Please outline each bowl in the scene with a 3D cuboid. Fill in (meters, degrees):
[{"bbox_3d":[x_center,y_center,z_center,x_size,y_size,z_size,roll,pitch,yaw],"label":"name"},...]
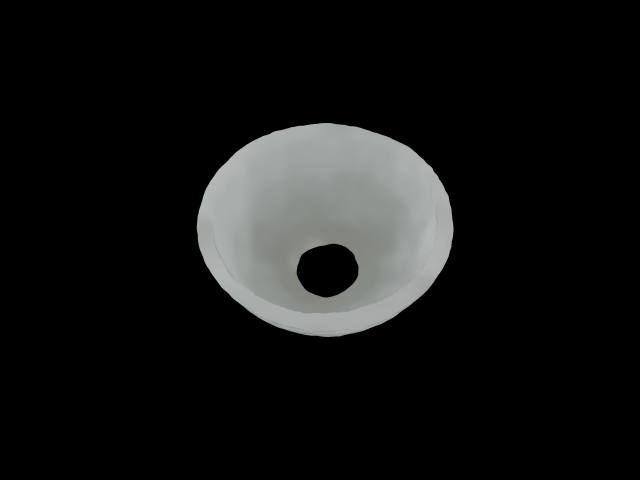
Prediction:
[{"bbox_3d":[0.004,0.001,0.400,0.167,0.075,0.167,0,55,0],"label":"bowl"}]
